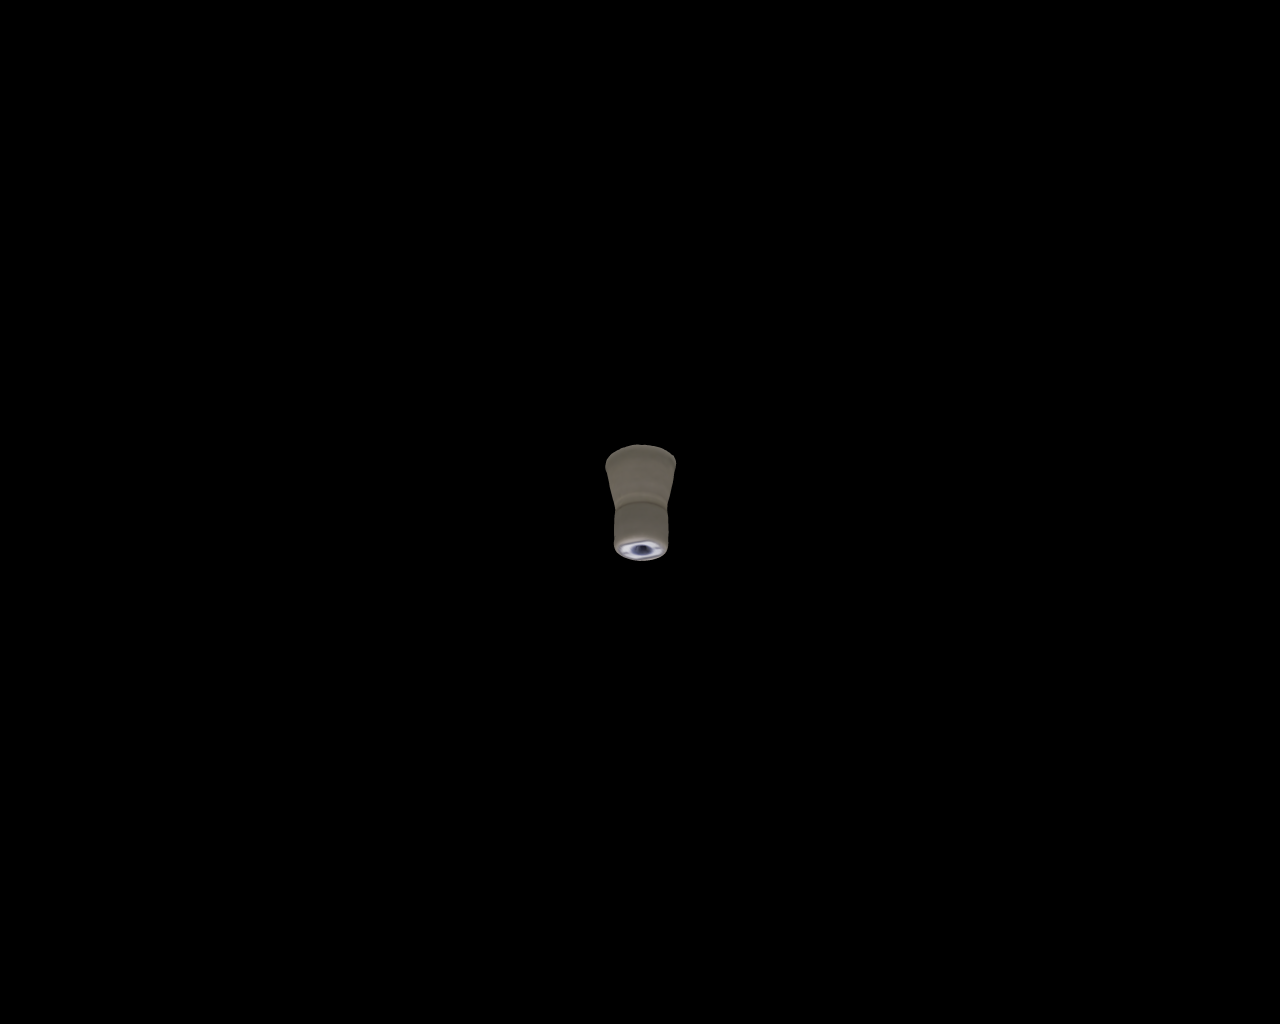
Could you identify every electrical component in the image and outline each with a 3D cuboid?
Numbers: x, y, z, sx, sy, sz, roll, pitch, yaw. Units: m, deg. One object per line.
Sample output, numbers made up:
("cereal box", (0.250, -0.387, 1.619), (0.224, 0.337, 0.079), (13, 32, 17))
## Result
("electrical component", (0.001, -0.003, 0.650), (0.044, 0.065, 0.044), (0, -29, 0))
